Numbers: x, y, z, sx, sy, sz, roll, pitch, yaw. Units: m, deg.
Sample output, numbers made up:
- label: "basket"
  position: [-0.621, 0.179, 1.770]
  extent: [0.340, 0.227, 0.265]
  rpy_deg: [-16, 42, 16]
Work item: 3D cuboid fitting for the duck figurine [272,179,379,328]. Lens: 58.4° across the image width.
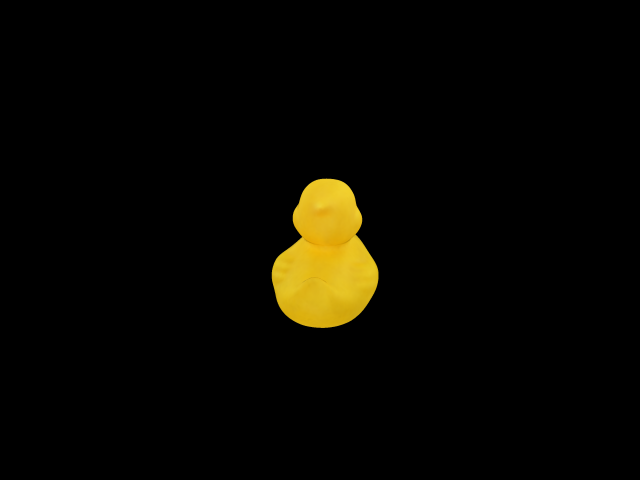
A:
- label: "duck figurine"
  position: [0.004, 0.001, 0.400]
  extent: [0.077, 0.086, 0.104]
  rpy_deg: [6, 36, 8]
